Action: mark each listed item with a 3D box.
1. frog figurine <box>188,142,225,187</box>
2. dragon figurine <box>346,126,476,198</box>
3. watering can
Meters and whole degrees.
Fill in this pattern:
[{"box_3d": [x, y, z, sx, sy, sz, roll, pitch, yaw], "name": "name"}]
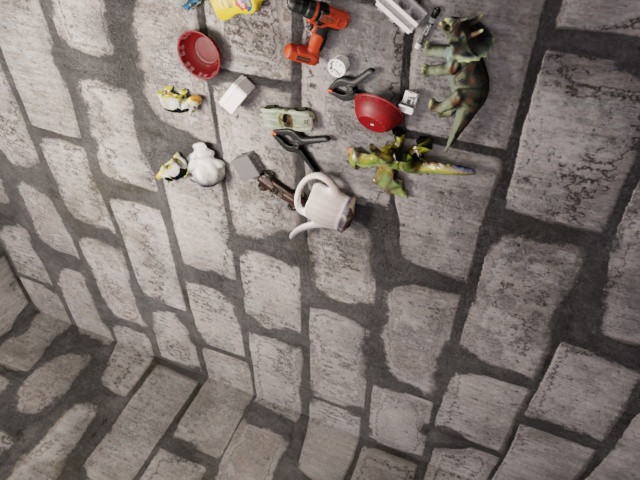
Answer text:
[{"box_3d": [-0.424, -0.284, 1.932, 0.137, 0.125, 0.156, -1, 124, -13], "name": "frog figurine"}, {"box_3d": [0.265, -0.221, 1.636, 0.412, 0.124, 0.237, 25, 153, 11], "name": "dragon figurine"}, {"box_3d": [0.006, -0.093, 1.857, 0.225, 0.106, 0.339, 24, 134, 7], "name": "watering can"}]
